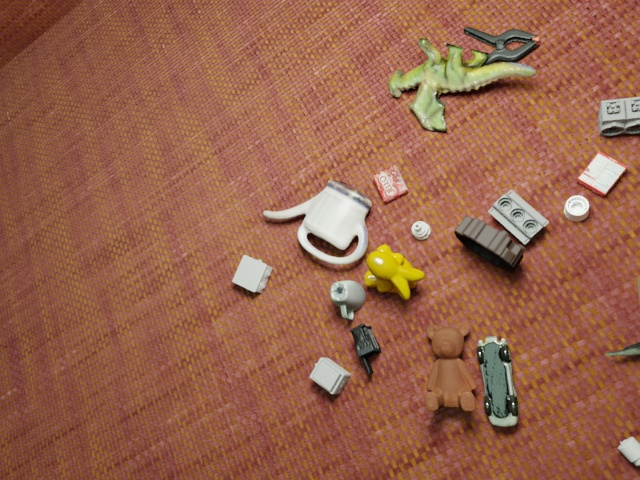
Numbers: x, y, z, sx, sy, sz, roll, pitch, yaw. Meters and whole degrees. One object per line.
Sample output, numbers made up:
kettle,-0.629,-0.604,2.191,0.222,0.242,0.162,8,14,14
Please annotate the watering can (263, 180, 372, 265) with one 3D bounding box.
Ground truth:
watering can,0.004,-0.074,1.472,0.351,0.103,0.225,32,88,28

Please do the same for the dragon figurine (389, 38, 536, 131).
dragon figurine,0.358,-0.419,1.431,0.415,0.123,0.239,32,115,33
